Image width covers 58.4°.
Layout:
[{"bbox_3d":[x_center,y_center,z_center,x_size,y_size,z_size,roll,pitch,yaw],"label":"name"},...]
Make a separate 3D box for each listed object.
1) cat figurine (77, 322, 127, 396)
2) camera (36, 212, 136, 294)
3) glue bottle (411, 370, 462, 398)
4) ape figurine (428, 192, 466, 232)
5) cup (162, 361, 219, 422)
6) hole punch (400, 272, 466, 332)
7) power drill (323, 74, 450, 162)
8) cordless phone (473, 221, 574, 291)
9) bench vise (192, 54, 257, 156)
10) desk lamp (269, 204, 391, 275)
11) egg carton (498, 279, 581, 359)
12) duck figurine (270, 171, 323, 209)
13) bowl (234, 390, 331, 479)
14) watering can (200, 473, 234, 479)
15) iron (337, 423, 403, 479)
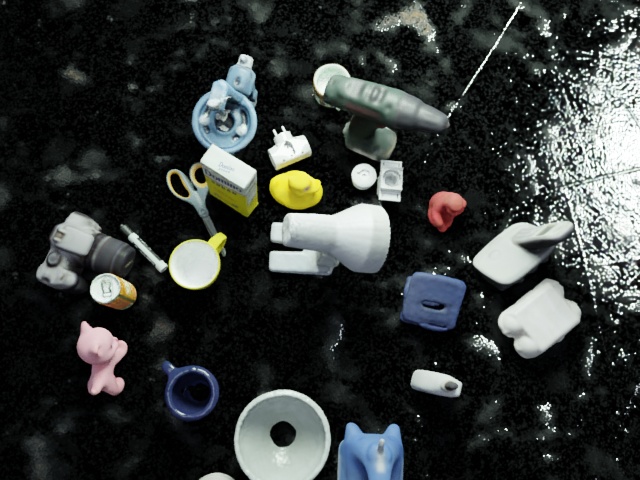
[{"bbox_3d":[-0.386,0.208,0.998,0.067,0.117,0.128,-1,78,-4],"label":"cat figurine"},{"bbox_3d":[-0.420,0.033,1.042,0.137,0.101,0.143,20,77,1],"label":"camera"},{"bbox_3d":[0.212,0.253,1.000,0.078,0.173,0.037,15,77,0],"label":"glue bottle"},{"bbox_3d":[0.250,-0.064,1.111,0.078,0.092,0.076,-16,79,-7],"label":"ape figurine"},{"bbox_3d":[-0.229,0.259,1.009,0.117,0.095,0.092,43,79,6],"label":"cup"},{"bbox_3d":[0.211,0.117,1.071,0.108,0.091,0.101,12,77,-1],"label":"hole punch"},{"bbox_3d":[0.114,-0.225,1.077,0.229,0.208,0.076,23,78,2],"label":"power drill"},{"bbox_3d":[0.376,0.019,1.055,0.148,0.185,0.094,-41,83,-11],"label":"cordless phone"},{"bbox_3d":[-0.179,-0.261,1.060,0.121,0.219,0.207,-2,78,-4],"label":"bench vise"},{"bbox_3d":[0.009,0.004,1.019,0.203,0.213,0.118,2,78,-3],"label":"desk lamp"},{"bbox_3d":[0.417,0.150,1.089,0.150,0.069,0.107,-36,82,-10],"label":"egg carton"},{"bbox_3d":[-0.045,-0.105,1.104,0.104,0.086,0.077,8,78,-2],"label":"duck figurine"},{"bbox_3d":[-0.065,0.349,1.012,0.167,0.074,0.167,1,78,-4],"label":"bowl"},{"bbox_3d":[-0.187,0.447,0.922,0.173,0.194,0.101,-10,79,-6],"label":"watering can"},{"bbox_3d":[0.092,0.448,0.967,0.118,0.141,0.258,2,78,-3],"label":"iron"}]
